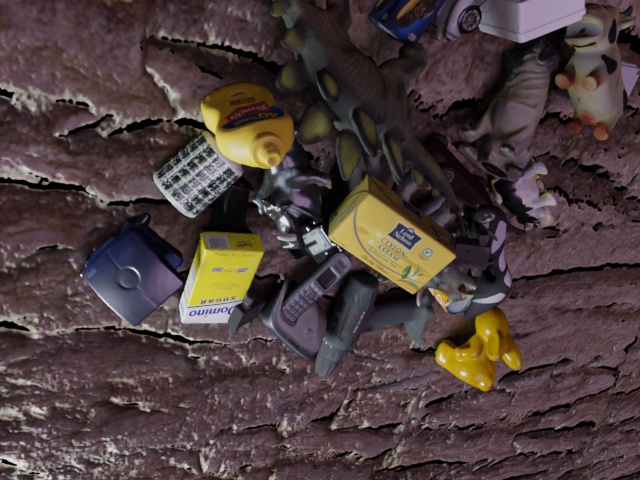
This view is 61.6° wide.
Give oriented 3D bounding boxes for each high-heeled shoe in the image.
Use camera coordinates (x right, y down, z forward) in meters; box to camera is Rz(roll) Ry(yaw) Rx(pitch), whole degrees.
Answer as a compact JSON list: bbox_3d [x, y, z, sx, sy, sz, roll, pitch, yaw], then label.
[{"bbox_3d":[0.303,0.050,1.047,0.145,0.086,0.248,11,112,-26],"label":"high-heeled shoe"}]

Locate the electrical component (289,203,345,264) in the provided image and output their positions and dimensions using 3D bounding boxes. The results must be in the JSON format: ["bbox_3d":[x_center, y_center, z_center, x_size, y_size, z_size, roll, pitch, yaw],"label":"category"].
[{"bbox_3d":[-0.002,-0.003,0.871,0.048,0.119,0.075,-40,94,-36],"label":"electrical component"}]

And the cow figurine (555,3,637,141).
[{"bbox_3d":[0.421,-0.265,0.814,0.127,0.086,0.194,-48,128,-17],"label":"cow figurine"}]

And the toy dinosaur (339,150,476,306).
[{"bbox_3d":[0.110,-0.035,0.884,0.404,0.131,0.192,35,102,-30],"label":"toy dinosaur"}]

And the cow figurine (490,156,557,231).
[{"bbox_3d":[0.381,-0.073,1.003,0.098,0.068,0.167,-31,126,5],"label":"cow figurine"}]

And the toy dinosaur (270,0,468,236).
[{"bbox_3d":[0.062,-0.175,0.695,0.471,0.105,0.198,33,61,-29],"label":"toy dinosaur"}]

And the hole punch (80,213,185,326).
[{"bbox_3d":[-0.269,0.048,0.784,0.142,0.092,0.115,-39,125,9],"label":"hole punch"}]

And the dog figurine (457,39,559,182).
[{"bbox_3d":[0.327,-0.207,0.881,0.190,0.121,0.172,-56,161,-4],"label":"dog figurine"}]

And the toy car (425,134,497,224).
[{"bbox_3d":[0.236,-0.097,0.909,0.053,0.089,0.202,-32,134,27],"label":"toy car"}]

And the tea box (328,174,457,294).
[{"bbox_3d":[0.106,-0.007,0.799,0.169,0.068,0.098,32,120,-17],"label":"tea box"}]

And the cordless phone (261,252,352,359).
[{"bbox_3d":[-0.005,0.106,0.945,0.184,0.089,0.146,-41,128,1],"label":"cordless phone"}]

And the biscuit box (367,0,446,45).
[{"bbox_3d":[0.151,-0.362,0.710,0.062,0.059,0.202,23,110,-34],"label":"biscuit box"}]

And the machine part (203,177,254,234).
[{"bbox_3d":[-0.134,-0.035,0.819,0.084,0.039,0.138,2,123,-16],"label":"machine part"}]

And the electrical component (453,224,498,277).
[{"bbox_3d":[0.283,0.023,0.983,0.078,0.045,0.102,3,125,17],"label":"electrical component"}]

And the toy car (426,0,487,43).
[{"bbox_3d":[0.214,-0.363,0.729,0.056,0.074,0.201,22,111,-38],"label":"toy car"}]

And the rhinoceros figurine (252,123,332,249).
[{"bbox_3d":[-0.044,-0.080,0.774,0.112,0.073,0.190,-15,107,-15],"label":"rhinoceros figurine"}]

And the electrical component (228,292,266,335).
[{"bbox_3d":[-0.118,0.116,0.880,0.063,0.021,0.094,-24,149,-51],"label":"electrical component"}]

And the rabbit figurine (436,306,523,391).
[{"bbox_3d":[0.350,0.223,1.155,0.122,0.162,0.173,23,93,-22],"label":"rabbit figurine"}]

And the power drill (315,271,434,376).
[{"bbox_3d":[0.105,0.166,1.042,0.207,0.086,0.231,4,117,-18],"label":"power drill"}]
